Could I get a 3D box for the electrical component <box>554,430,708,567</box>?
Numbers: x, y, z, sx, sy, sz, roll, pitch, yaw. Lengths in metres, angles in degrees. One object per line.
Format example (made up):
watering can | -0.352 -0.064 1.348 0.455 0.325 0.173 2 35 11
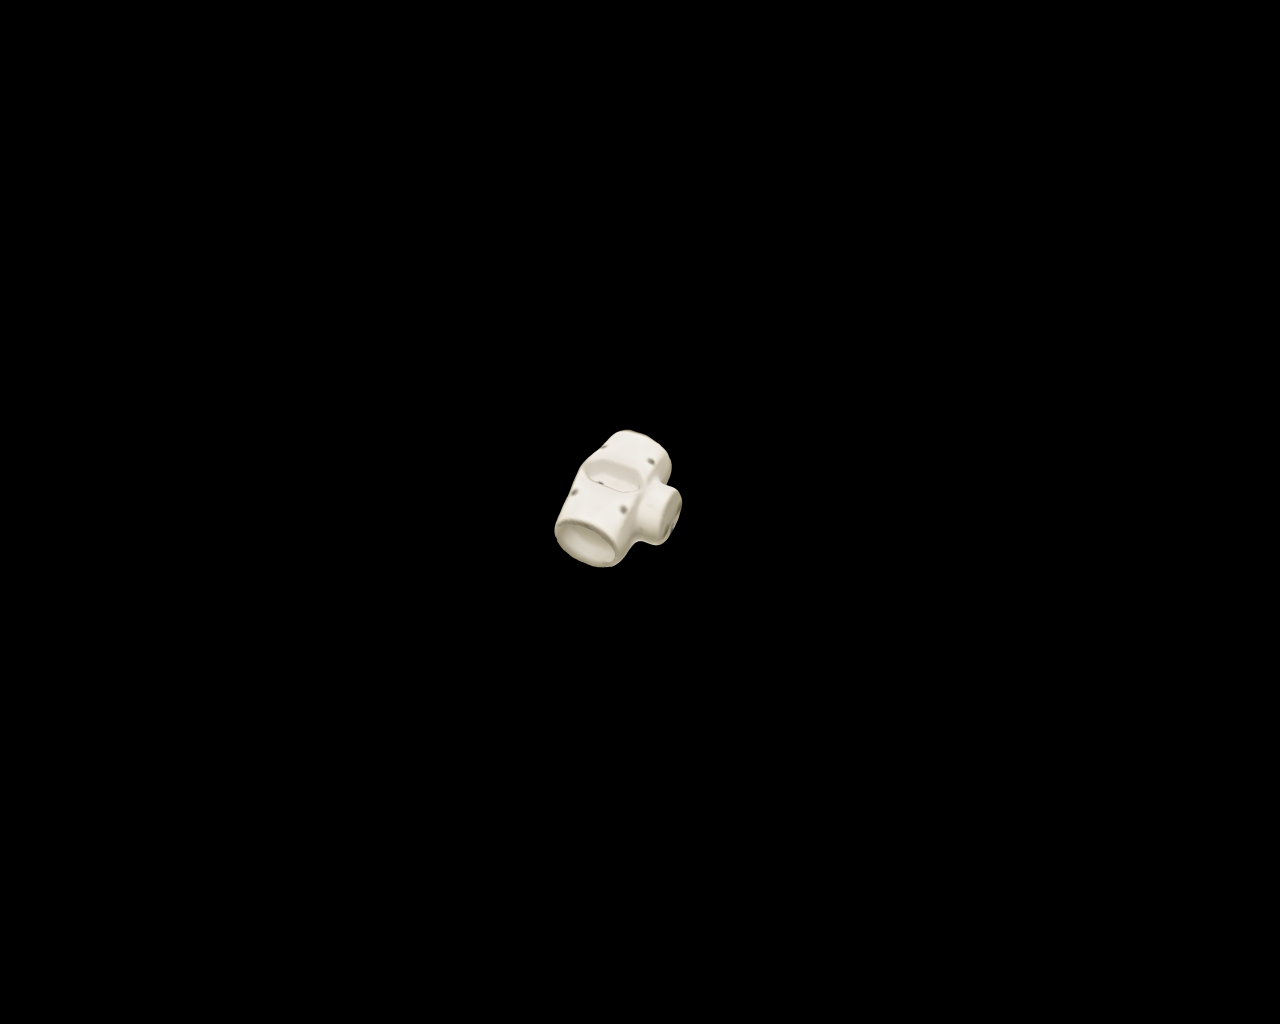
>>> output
electrical component | 0.001 -0.003 0.650 0.079 0.077 0.043 21 -36 16
